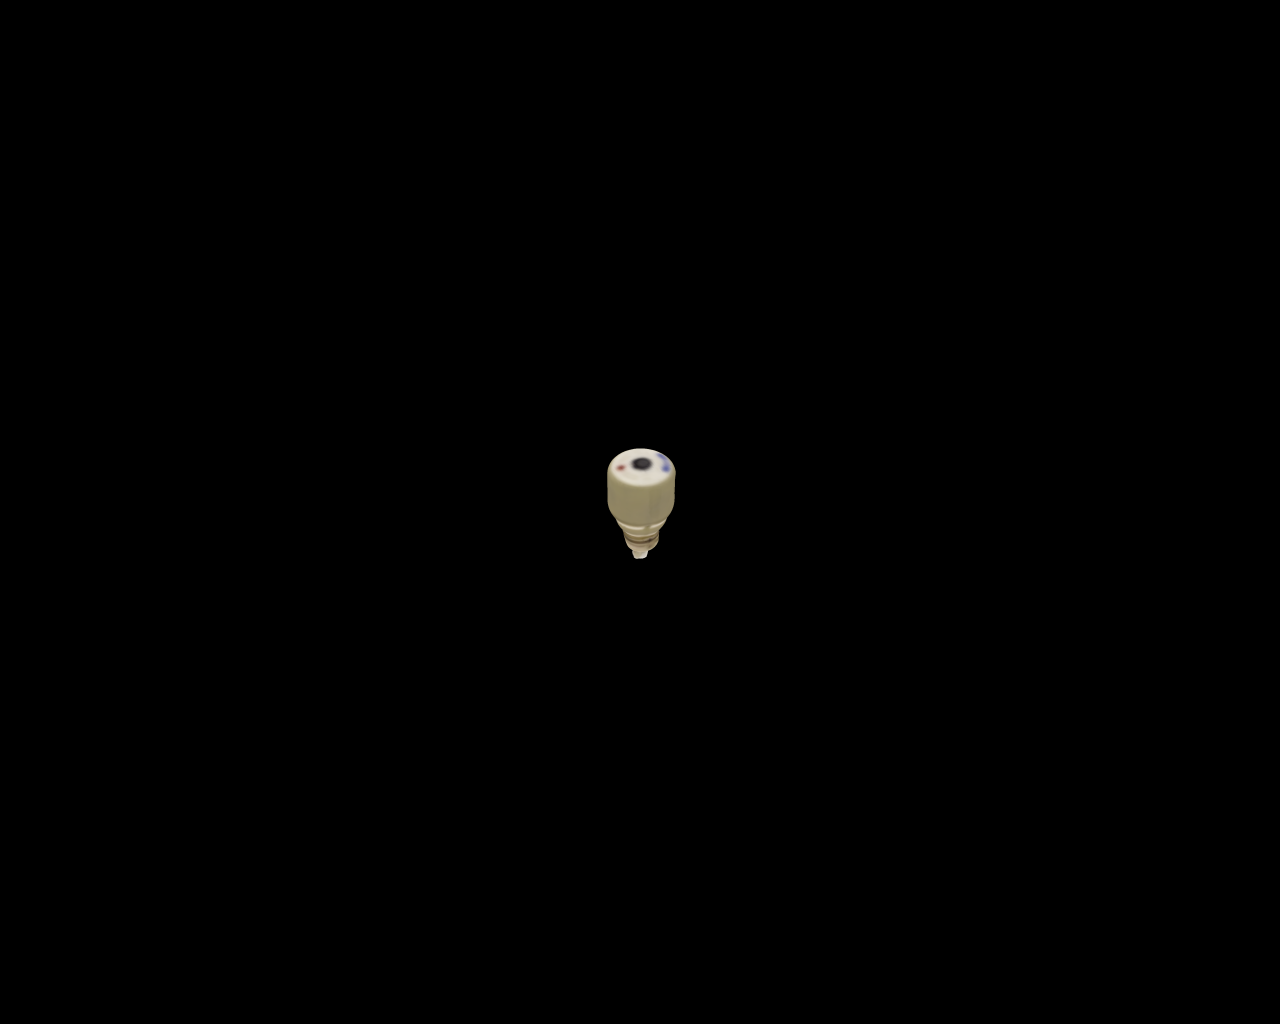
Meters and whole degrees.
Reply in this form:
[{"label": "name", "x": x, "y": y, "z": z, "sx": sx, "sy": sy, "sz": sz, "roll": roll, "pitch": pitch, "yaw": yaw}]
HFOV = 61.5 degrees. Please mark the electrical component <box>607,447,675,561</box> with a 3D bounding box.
[{"label": "electrical component", "x": 0.001, "y": -0.003, "z": 0.650, "sx": 0.040, "sy": 0.078, "sz": 0.040, "roll": 0, "pitch": 40, "yaw": 0}]
